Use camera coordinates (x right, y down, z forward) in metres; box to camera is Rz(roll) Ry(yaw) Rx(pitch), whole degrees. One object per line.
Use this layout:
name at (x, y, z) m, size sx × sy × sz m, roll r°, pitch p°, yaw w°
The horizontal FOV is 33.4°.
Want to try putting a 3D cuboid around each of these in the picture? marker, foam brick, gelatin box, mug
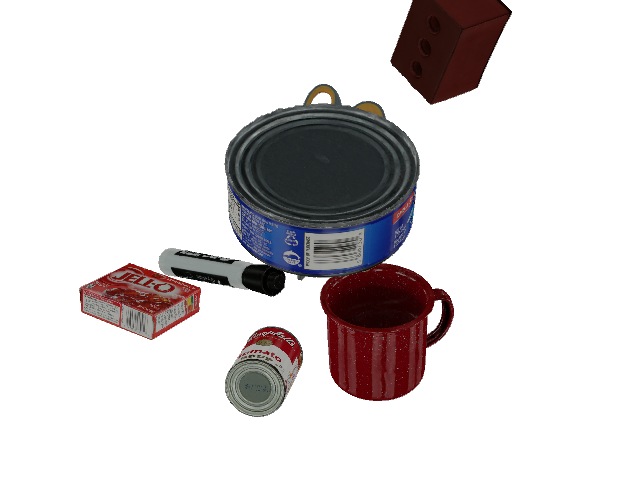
marker at (-0.064, 0.020, 0.682) m, size 0.020 × 0.020 × 0.121 m, roll 0°, pitch 5°, yaw -41°
foam brick at (0.095, -0.149, 0.787) m, size 0.051 × 0.053 × 0.078 m, roll -25°, pitch -28°, yaw -31°
gelatin box at (-0.170, 0.055, 1.005) m, size 0.089 × 0.030 × 0.073 m, roll 18°, pitch 26°, yaw 26°
mug at (0.058, 0.075, 0.889) m, size 0.117 × 0.081 × 0.093 m, roll -17°, pitch 37°, yaw -20°

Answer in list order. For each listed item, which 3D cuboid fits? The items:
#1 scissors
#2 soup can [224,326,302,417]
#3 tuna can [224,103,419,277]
scissors at (0.021, -0.061, 1.075) m, size 0.096 × 0.202 × 0.016 m, roll -2°, pitch -11°, yaw 0°
soup can at (-0.062, 0.143, 1.173) m, size 0.068 × 0.068 × 0.102 m, roll 0°, pitch 15°, yaw 10°
tuna can at (0.001, -0.023, 0.478) m, size 0.086 × 0.034 × 0.086 m, roll 1°, pitch 43°, yaw -1°
